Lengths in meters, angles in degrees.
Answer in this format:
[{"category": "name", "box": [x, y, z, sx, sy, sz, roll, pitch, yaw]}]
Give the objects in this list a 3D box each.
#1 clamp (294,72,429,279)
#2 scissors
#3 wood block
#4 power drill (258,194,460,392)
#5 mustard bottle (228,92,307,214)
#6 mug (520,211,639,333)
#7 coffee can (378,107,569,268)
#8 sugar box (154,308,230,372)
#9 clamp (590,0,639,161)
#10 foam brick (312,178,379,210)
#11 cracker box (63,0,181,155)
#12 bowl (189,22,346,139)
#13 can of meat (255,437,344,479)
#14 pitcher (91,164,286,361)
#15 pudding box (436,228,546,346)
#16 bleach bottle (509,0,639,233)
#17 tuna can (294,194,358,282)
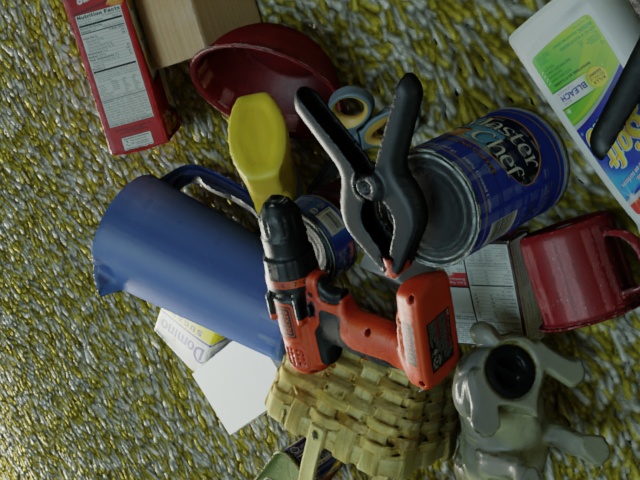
[{"category": "clamp", "box": [0.037, -0.054, 0.866, 0.120, 0.039, 0.171, 13, 118, 42]}, {"category": "scissors", "box": [0.015, -0.098, 1.056, 0.096, 0.016, 0.202, 29, 145, -29]}, {"category": "wood block", "box": [-0.143, -0.291, 1.098, 0.090, 0.090, 0.206, -6, 105, 46]}, {"category": "power drill", "box": [0.029, 0.052, 0.962, 0.188, 0.057, 0.184, 11, 126, 40]}, {"category": "mustard bottle", "box": [-0.048, -0.064, 1.089, 0.191, 0.058, 0.096, 72, -172, -67]}, {"category": "mug", "box": [0.225, 0.023, 0.891, 0.117, 0.093, 0.081, -16, 92, 55]}, {"category": "coffee can", "box": [0.132, -0.048, 0.910, 0.103, 0.140, 0.103, 21, 123, 37]}, {"category": "sugar box", "box": [-0.143, 0.078, 1.307, 0.093, 0.048, 0.176, 43, 132, 21]}, {"category": "clamp", "box": [0.258, -0.161, 0.768, 0.164, 0.036, 0.210, -15, 95, 9]}, {"category": "foam brick", "box": [0.040, -0.036, 1.052, 0.051, 0.078, 0.053, 6, 113, 45]}, {"category": "cracker box", "box": [-0.218, -0.207, 1.161, 0.164, 0.072, 0.214, -101, -5, -78]}, {"category": "bowl", "box": [-0.044, -0.165, 1.054, 0.162, 0.055, 0.162, 16, 158, 6]}, {"category": "can of meat", "box": [-0.020, 0.270, 1.251, 0.057, 0.083, 0.102, 48, 135, 16]}, {"category": "pitcher", "box": [-0.113, 0.025, 1.170, 0.243, 0.144, 0.149, 26, 111, 16]}, {"category": "pudding box", "box": [0.158, 0.045, 1.006, 0.090, 0.039, 0.113, 1, 113, 41]}, {"category": "bleach bottle", "box": [0.256, -0.083, 0.833, 0.103, 0.067, 0.251, -37, 84, 47]}, {"category": "tuna can", "box": [-0.007, 0.001, 1.031, 0.086, 0.033, 0.086, 27, 134, 31]}]
